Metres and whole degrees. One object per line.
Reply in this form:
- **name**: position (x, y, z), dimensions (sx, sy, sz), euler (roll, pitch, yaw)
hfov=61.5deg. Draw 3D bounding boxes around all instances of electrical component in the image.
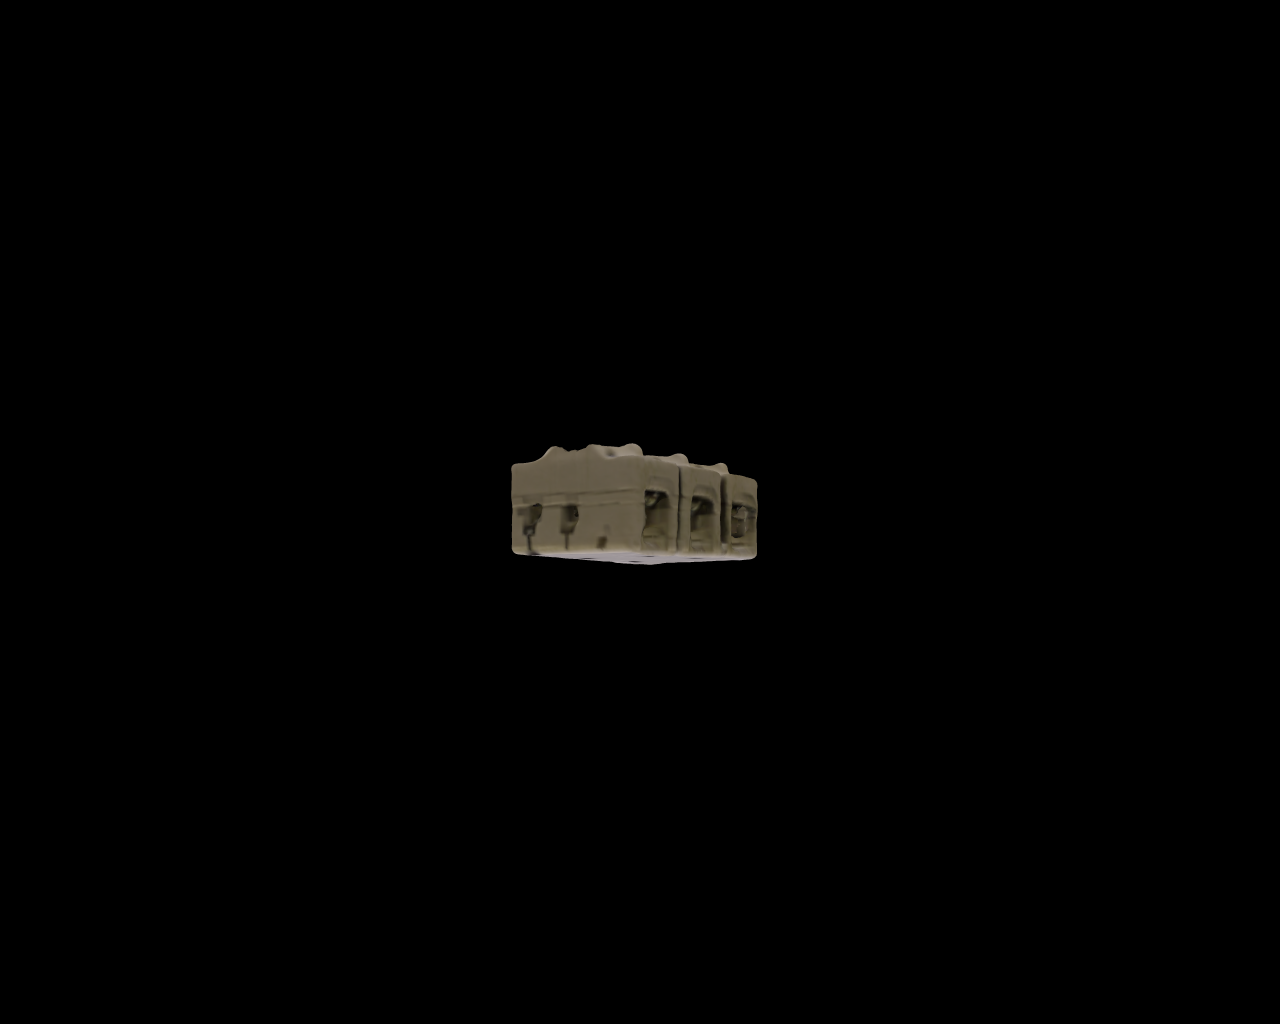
- **electrical component**: position (0.001, -0.003, 0.650), dimensions (0.089, 0.061, 0.150), euler (-3, -5, 32)
